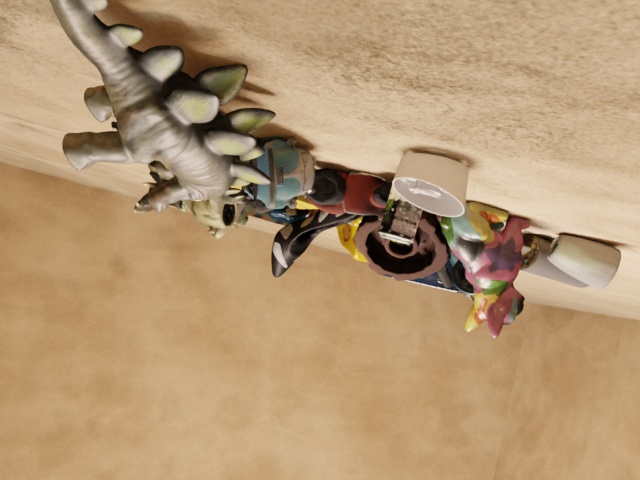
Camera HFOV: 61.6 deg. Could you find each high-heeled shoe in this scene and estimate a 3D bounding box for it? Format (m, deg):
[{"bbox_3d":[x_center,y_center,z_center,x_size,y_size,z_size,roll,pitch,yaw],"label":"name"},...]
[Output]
[{"bbox_3d":[-0.002,-0.003,1.049,0.145,0.248,0.086,37,-158,33],"label":"high-heeled shoe"}]

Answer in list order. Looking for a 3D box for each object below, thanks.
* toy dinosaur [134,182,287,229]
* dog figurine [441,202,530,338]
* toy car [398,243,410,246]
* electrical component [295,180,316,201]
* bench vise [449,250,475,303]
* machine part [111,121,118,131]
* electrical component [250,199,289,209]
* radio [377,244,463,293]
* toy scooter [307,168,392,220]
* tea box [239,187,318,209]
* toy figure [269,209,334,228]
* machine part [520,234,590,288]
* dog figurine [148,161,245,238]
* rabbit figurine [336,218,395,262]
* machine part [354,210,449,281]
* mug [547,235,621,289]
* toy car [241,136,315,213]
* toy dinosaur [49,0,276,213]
[{"bbox_3d":[-0.231,-0.102,1.287,0.405,0.131,0.192,8,176,-3],"label":"toy dinosaur"},{"bbox_3d":[0.286,0.056,0.949,0.191,0.219,0.108,15,172,-24],"label":"dog figurine"},{"bbox_3d":[0.181,0.032,1.221,0.073,0.056,0.202,16,-167,-14],"label":"toy car"},{"bbox_3d":[-0.038,-0.106,0.883,0.063,0.094,0.021,-25,144,17],"label":"electrical component"},{"bbox_3d":[0.320,0.038,1.120,0.129,0.224,0.240,-19,131,9],"label":"bench vise"},{"bbox_3d":[-0.292,-0.178,0.954,0.139,0.039,0.084,15,168,7],"label":"machine part"},{"bbox_3d":[-0.108,-0.102,1.078,0.119,0.075,0.047,0,165,46],"label":"electrical component"},{"bbox_3d":[0.261,0.042,1.338,0.230,0.131,0.073,12,-164,18],"label":"radio"},{"bbox_3d":[0.070,-0.074,0.923,0.184,0.075,0.135,9,178,18],"label":"toy scooter"},{"bbox_3d":[-0.078,-0.108,0.966,0.169,0.068,0.098,15,175,-29],"label":"tea box"},{"bbox_3d":[-0.032,-0.059,1.148,0.154,0.057,0.064,8,-144,-6],"label":"toy figure"},{"bbox_3d":[0.481,0.044,1.098,0.243,0.079,0.079,15,175,-22],"label":"machine part"},{"bbox_3d":[-0.252,-0.097,1.039,0.191,0.172,0.121,5,162,19],"label":"dog figurine"},{"bbox_3d":[0.129,-0.022,1.176,0.173,0.121,0.162,-5,-176,-17],"label":"rabbit figurine"},{"bbox_3d":[0.158,0.001,1.030,0.179,0.056,0.179,10,133,11],"label":"machine part"},{"bbox_3d":[0.480,0.032,0.996,0.107,0.080,0.109,25,-179,6],"label":"mug"},{"bbox_3d":[-0.061,-0.101,0.813,0.103,0.109,0.162,-3,-170,-18],"label":"toy car"},{"bbox_3d":[-0.161,-0.128,0.573,0.199,0.105,0.471,-7,162,15],"label":"toy dinosaur"}]
